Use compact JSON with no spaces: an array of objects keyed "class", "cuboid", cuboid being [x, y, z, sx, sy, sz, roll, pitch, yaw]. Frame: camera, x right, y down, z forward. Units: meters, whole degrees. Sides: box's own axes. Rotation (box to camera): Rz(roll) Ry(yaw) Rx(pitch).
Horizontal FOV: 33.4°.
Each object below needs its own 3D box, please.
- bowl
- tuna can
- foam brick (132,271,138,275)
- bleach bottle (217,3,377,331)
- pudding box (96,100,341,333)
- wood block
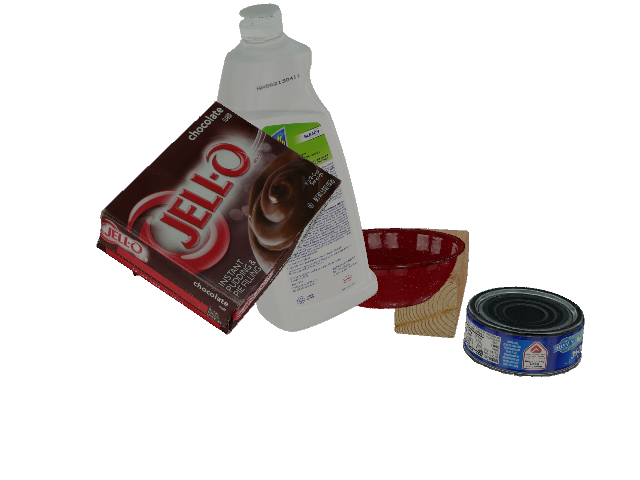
[{"class":"bowl","cuboid":[0.068,0.031,1.090,0.162,0.055,0.162,-3,13,0]},{"class":"tuna can","cuboid":[0.148,0.064,0.775,0.086,0.034,0.086,1,21,-1]},{"class":"foam brick","cuboid":[-0.161,0.001,1.120,0.078,0.051,0.053,-4,23,-17]},{"class":"bleach bottle","cuboid":[-0.020,-0.058,0.818,0.102,0.251,0.068,-25,33,-27]},{"class":"pudding box","cuboid":[-0.055,-0.015,0.594,0.090,0.113,0.039,33,-41,6]},{"class":"wood block","cuboid":[0.172,0.060,1.626,0.091,0.090,0.206,4,23,11]}]
